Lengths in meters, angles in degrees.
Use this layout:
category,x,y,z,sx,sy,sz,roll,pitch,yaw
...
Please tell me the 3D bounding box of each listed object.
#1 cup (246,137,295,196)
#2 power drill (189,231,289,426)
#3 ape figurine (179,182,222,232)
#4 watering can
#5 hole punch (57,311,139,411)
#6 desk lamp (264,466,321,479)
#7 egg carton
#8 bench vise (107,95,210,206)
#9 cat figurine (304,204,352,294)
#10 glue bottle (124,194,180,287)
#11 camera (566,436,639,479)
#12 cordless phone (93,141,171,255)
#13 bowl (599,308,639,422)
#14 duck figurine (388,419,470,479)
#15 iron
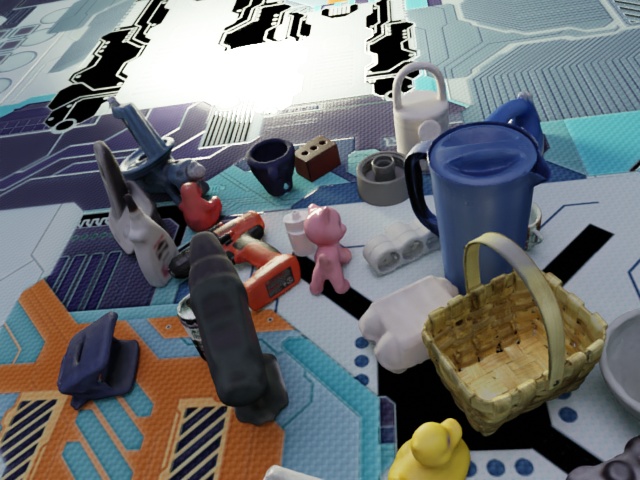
category,x,y,z,sx,sy,sz,roll,pitch,yaw
cup,-0.082,-0.122,1.064,0.091,0.095,0.117,-14,42,0
power drill,-0.106,0.127,0.721,0.075,0.209,0.229,-20,43,-6
ape figurine,-0.225,-0.067,1.046,0.077,0.092,0.076,3,45,18
watering can,0.185,-0.225,1.029,0.101,0.194,0.172,-25,43,-11
hole punch,-0.326,0.170,0.821,0.101,0.091,0.108,-13,42,2
desk lamp,0.028,0.284,0.514,0.202,0.214,0.118,7,46,22
egg carton,0.134,0.114,0.774,0.150,0.069,0.107,-24,43,-11
bench vise,-0.304,-0.174,1.087,0.207,0.220,0.121,2,45,17
cat figurine,0.008,0.003,0.890,0.067,0.118,0.128,-6,43,9
glue bottle,-0.281,-0.005,0.935,0.037,0.173,0.078,1,44,16
camera,0.327,0.265,0.538,0.143,0.101,0.136,-19,43,-6
cordless phone,-0.352,-0.076,1.021,0.094,0.185,0.147,-34,46,-20
bowl,0.402,0.160,0.650,0.167,0.075,0.167,-7,43,7
duck figurine,0.119,0.239,0.632,0.105,0.086,0.077,-31,45,-18
iron,0.319,-0.179,0.984,0.118,0.142,0.259,25,55,35
